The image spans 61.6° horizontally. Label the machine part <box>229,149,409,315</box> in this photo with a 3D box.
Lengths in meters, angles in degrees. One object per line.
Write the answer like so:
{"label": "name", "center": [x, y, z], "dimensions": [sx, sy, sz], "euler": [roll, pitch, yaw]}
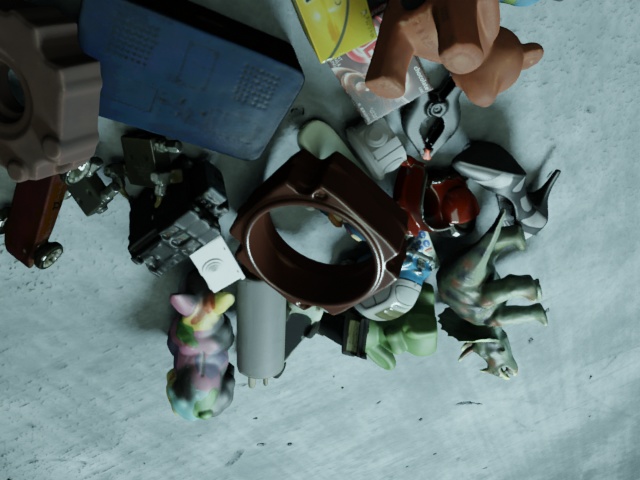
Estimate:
{"label": "machine part", "center": [-0.001, -0.002, 0.711], "dimensions": [0.201, 0.087, 0.201], "euler": [42, 132, -15]}

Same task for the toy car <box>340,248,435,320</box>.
{"label": "toy car", "center": [0.103, 0.074, 0.845], "dimensions": [0.162, 0.103, 0.109], "euler": [-23, 148, 37]}

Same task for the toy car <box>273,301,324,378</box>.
{"label": "toy car", "center": [-0.068, 0.169, 0.925], "dimensions": [0.073, 0.056, 0.201], "euler": [27, 120, -17]}

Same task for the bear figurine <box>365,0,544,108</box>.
{"label": "bear figurine", "center": [0.148, -0.185, 0.559], "dimensions": [0.120, 0.132, 0.195], "euler": [-8, 157, 40]}

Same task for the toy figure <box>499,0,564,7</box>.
{"label": "toy figure", "center": [0.177, -0.288, 0.558], "dimensions": [0.180, 0.089, 0.082], "euler": [11, 125, -1]}

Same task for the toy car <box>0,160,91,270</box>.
{"label": "toy car", "center": [-0.328, -0.051, 0.632], "dimensions": [0.089, 0.053, 0.202], "euler": [34, 121, 3]}

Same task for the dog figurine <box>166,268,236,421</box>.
{"label": "dog figurine", "center": [-0.177, 0.151, 0.802], "dimensions": [0.108, 0.191, 0.219], "euler": [1, 146, -11]}

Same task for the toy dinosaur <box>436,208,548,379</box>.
{"label": "toy dinosaur", "center": [0.263, 0.082, 0.896], "dimensions": [0.192, 0.131, 0.404], "euler": [-16, 134, 22]}

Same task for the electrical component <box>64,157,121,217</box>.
{"label": "electrical component", "center": [-0.280, -0.060, 0.648], "dimensions": [0.094, 0.021, 0.063], "euler": [-27, 100, 35]}

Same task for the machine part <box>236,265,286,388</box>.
{"label": "machine part", "center": [-0.090, 0.123, 0.831], "dimensions": [0.079, 0.079, 0.243], "euler": [-2, 109, -17]}

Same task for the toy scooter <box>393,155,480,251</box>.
{"label": "toy scooter", "center": [0.158, -0.063, 0.779], "dimensions": [0.184, 0.075, 0.135], "euler": [-14, 108, -29]}

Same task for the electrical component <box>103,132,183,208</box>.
{"label": "electrical component", "center": [-0.207, -0.085, 0.633], "dimensions": [0.102, 0.045, 0.078], "euler": [16, 123, 25]}

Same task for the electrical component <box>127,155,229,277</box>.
{"label": "electrical component", "center": [-0.175, -0.037, 0.668], "dimensions": [0.134, 0.115, 0.058], "euler": [-35, 136, 14]}

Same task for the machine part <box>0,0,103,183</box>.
{"label": "machine part", "center": [-0.294, -0.145, 0.514], "dimensions": [0.180, 0.056, 0.179], "euler": [8, 115, 18]}

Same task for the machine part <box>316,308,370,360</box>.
{"label": "machine part", "center": [0.033, 0.150, 0.902], "dimensions": [0.039, 0.139, 0.084], "euler": [-3, 94, -38]}

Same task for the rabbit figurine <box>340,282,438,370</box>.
{"label": "rabbit figurine", "center": [0.119, 0.153, 0.961], "dimensions": [0.170, 0.121, 0.158], "euler": [-1, 140, 7]}

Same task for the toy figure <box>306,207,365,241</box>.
{"label": "toy figure", "center": [0.049, -0.041, 0.782], "dimensions": [0.154, 0.058, 0.064], "euler": [25, 74, -34]}

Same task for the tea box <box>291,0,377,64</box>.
{"label": "tea box", "center": [-0.008, -0.275, 0.524], "dimensions": [0.068, 0.098, 0.169], "euler": [-24, 135, 4]}

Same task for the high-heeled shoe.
{"label": "high-heeled shoe", "center": [0.264, -0.060, 0.813], "dimensions": [0.249, 0.086, 0.145], "euler": [5, 128, -29]}

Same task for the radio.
{"label": "radio", "center": [-0.145, -0.179, 0.583], "dimensions": [0.229, 0.073, 0.131], "euler": [14, 126, -26]}
